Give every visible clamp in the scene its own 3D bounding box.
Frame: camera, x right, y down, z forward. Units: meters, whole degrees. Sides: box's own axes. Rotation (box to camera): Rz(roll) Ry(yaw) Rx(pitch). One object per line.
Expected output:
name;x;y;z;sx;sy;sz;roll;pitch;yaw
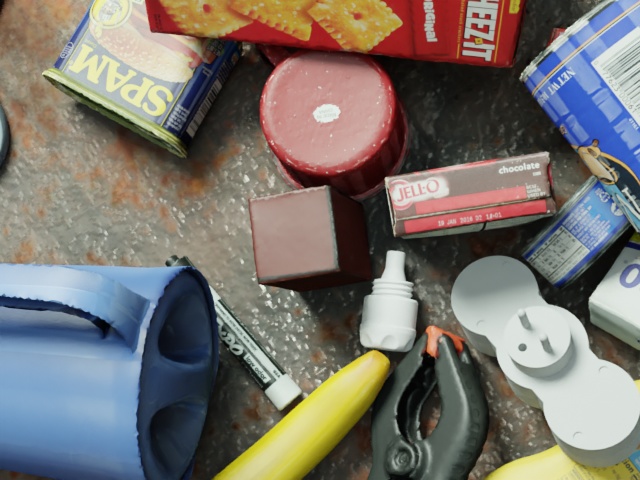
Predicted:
clamp;0.065;0.140;0.628;0.120;0.039;0.171;15;86;39

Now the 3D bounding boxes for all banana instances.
banana;-0.035;0.140;0.639;0.197;0.070;0.037;-37;79;-20

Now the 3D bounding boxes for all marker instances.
marker;-0.058;0.057;0.681;0.020;0.020;0.121;-42;82;1

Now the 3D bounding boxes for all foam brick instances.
foam brick;-0.004;0.001;0.648;0.053;0.078;0.051;-10;81;15

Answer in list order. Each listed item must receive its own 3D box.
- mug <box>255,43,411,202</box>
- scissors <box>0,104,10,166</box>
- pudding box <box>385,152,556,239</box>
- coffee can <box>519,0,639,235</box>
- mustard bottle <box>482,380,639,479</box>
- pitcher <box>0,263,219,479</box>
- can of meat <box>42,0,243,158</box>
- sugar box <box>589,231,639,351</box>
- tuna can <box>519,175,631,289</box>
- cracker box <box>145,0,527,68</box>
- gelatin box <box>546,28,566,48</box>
mug;0.001;-0.082;0.656;0.093;0.081;0.117;-38;82;2
scissors;-0.221;-0.125;0.719;0.096;0.016;0.202;34;89;7
pudding box;0.086;-0.024;0.625;0.090;0.113;0.039;-8;87;5
coffee can;0.186;-0.059;0.550;0.103;0.103;0.140;-36;84;2
mustard bottle;0.187;0.137;0.625;0.191;0.058;0.096;-35;67;2
pitcher;-0.191;0.068;0.629;0.243;0.145;0.149;4;104;12
can of meat;-0.111;-0.114;0.686;0.102;0.057;0.084;29;85;8
sugar box;0.242;-0.006;0.618;0.093;0.048;0.176;31;76;27
tuna can;0.159;-0.011;0.630;0.034;0.086;0.086;43;90;7
cracker box;0.018;-0.186;0.636;0.214;0.072;0.164;8;50;7
gelatin box;0.177;-0.097;0.642;0.089;0.073;0.030;10;86;7
